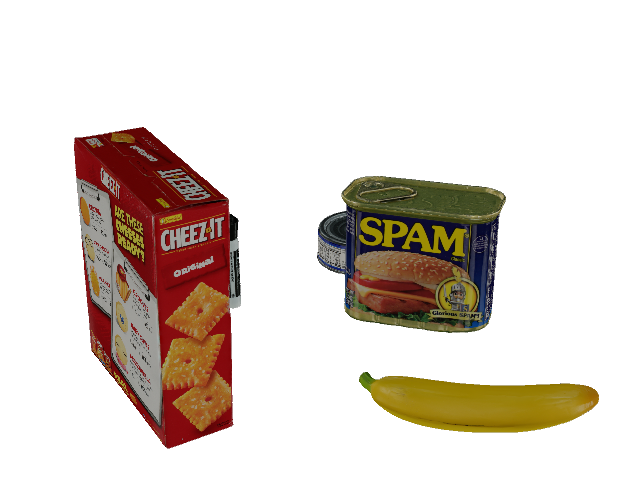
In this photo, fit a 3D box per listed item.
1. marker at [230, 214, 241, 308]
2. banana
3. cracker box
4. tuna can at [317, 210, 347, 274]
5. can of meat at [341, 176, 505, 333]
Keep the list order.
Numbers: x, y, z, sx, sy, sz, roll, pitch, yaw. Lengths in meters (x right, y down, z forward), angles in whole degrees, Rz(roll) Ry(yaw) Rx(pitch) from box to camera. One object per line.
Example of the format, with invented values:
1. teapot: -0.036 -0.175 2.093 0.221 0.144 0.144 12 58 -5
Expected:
1. marker: -0.101 0.023 1.212 0.020 0.121 0.020 0 33 0
2. banana: 0.126 0.128 0.861 0.198 0.037 0.069 5 26 8
3. cracker box: -0.136 0.035 0.878 0.072 0.214 0.164 -15 33 -29
4. tuna can: 0.039 0.001 1.052 0.086 0.034 0.086 0 26 0
5. can of meat: 0.065 0.009 0.694 0.102 0.084 0.057 7 23 16
